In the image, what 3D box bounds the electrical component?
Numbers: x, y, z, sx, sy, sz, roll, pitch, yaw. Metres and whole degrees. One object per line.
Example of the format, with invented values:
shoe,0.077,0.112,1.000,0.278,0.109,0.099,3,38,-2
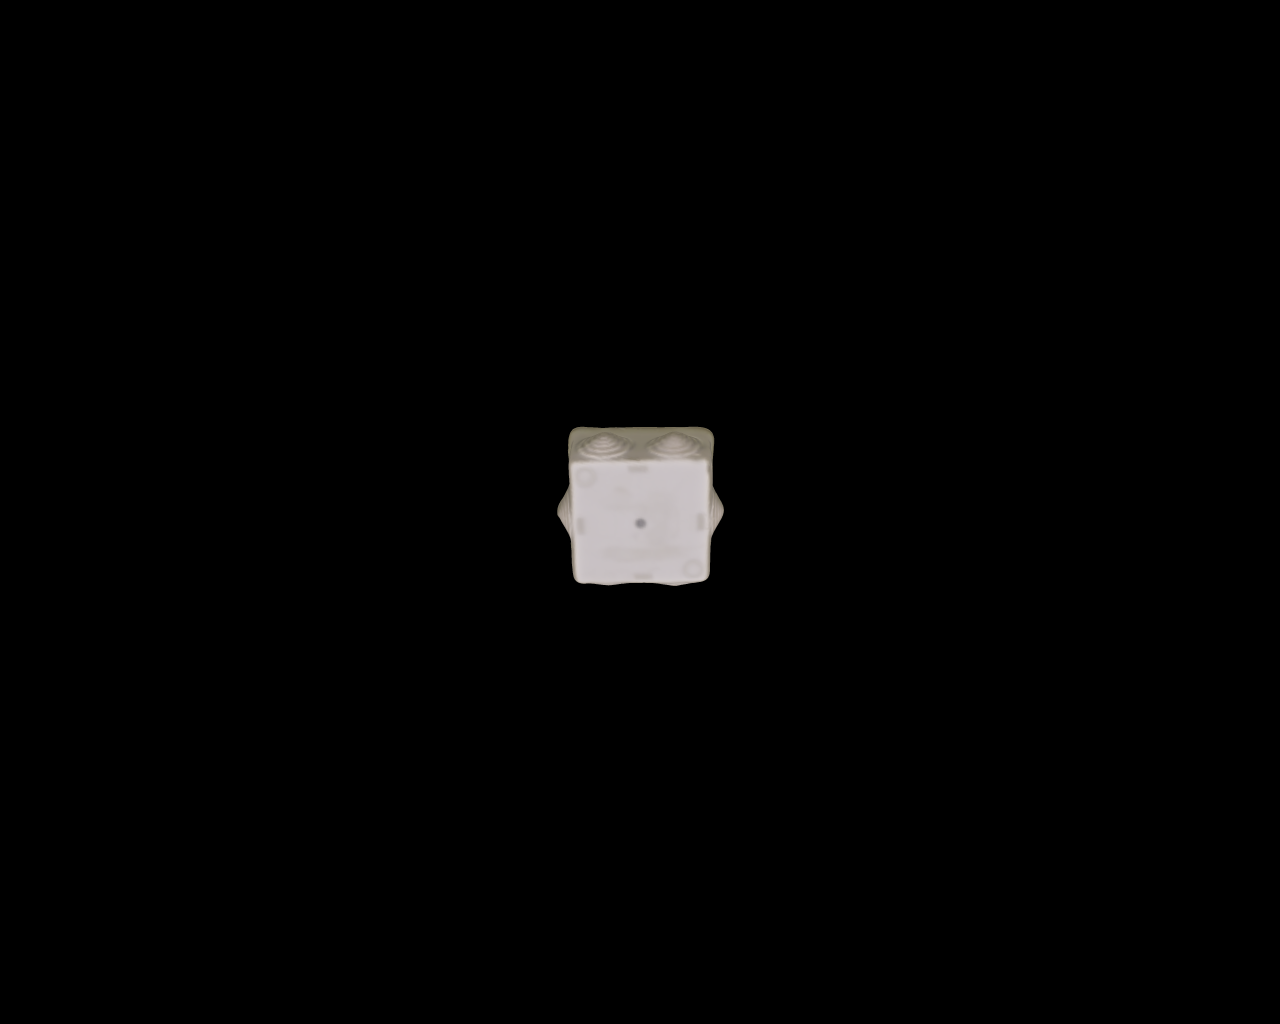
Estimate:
electrical component,0.001,-0.003,0.650,0.100,0.099,0.048,0,25,0
